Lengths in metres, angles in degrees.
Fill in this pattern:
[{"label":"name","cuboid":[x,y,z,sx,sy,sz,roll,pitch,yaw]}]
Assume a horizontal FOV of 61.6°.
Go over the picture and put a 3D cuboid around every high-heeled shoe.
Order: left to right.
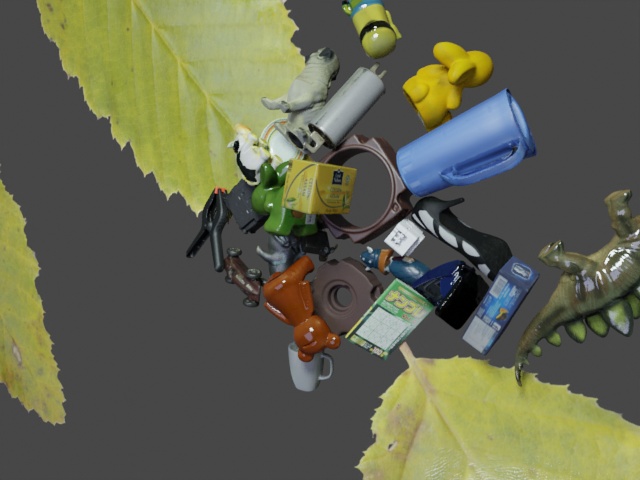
[{"label":"high-heeled shoe","cuboid":[0.282,0.016,1.074,0.248,0.086,0.145,59,146,-3]}]

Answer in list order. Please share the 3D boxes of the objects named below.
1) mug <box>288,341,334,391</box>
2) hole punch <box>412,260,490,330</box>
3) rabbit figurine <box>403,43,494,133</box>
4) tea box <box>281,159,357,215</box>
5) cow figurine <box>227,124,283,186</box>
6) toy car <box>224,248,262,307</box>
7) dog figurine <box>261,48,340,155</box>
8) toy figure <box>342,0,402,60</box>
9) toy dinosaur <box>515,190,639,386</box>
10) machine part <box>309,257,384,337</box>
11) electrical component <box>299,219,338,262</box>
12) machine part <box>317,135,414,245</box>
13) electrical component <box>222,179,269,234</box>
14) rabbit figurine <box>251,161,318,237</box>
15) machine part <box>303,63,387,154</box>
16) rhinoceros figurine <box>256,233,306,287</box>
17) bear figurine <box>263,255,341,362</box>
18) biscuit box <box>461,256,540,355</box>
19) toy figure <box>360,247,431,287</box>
[{"label":"mug","cuboid":[-0.019,0.293,1.240,0.110,0.081,0.107,6,106,20]},{"label":"hole punch","cuboid":[0.258,0.097,1.053,0.116,0.142,0.092,-50,42,2]},{"label":"rabbit figurine","cuboid":[0.249,-0.310,1.032,0.173,0.162,0.122,-26,68,9]},{"label":"tea box","cuboid":[0.002,-0.102,1.052,0.068,0.169,0.098,16,102,28]},{"label":"cow figurine","cuboid":[-0.165,-0.198,1.255,0.098,0.068,0.167,-51,51,15]},{"label":"toy car","cuboid":[-0.189,0.088,1.279,0.202,0.053,0.089,40,124,56]},{"label":"dog figurine","cuboid":[-0.009,-0.306,1.186,0.190,0.172,0.121,-43,49,-16]},{"label":"toy figure","cuboid":[0.101,-0.462,1.119,0.082,0.089,0.180,-22,85,34]},{"label":"toy dinosaur","cuboid":[0.484,0.074,0.945,0.199,0.105,0.471,48,117,13]},{"label":"machine part","cuboid":[0.052,0.127,1.200,0.180,0.056,0.179,2,94,26]},{"label":"electrical component","cuboid":[-0.003,-0.003,1.207,0.045,0.078,0.102,-52,32,44]},{"label":"machine part","cuboid":[0.087,-0.107,1.151,0.201,0.087,0.201,-35,77,24]},{"label":"electrical component","cuboid":[-0.157,-0.095,1.296,0.134,0.058,0.115,-40,77,24]},{"label":"rabbit figurine","cuboid":[-0.097,-0.090,1.167,0.170,0.121,0.159,17,112,47]},{"label":"machine part","cuboid":[0.057,-0.274,1.123,0.079,0.079,0.243,37,80,21]},{"label":"rhinoceros figurine","cuboid":[-0.086,0.033,1.257,0.112,0.073,0.190,10,98,28]},{"label":"bear figurine","cuboid":[-0.034,0.152,1.165,0.120,0.132,0.195,-34,96,25]},{"label":"biscuit box","cuboid":[0.333,0.125,0.999,0.059,0.063,0.202,37,138,23]},{"label":"toy figure","cuboid":[0.159,0.056,1.139,0.155,0.057,0.064,23,98,30]}]
